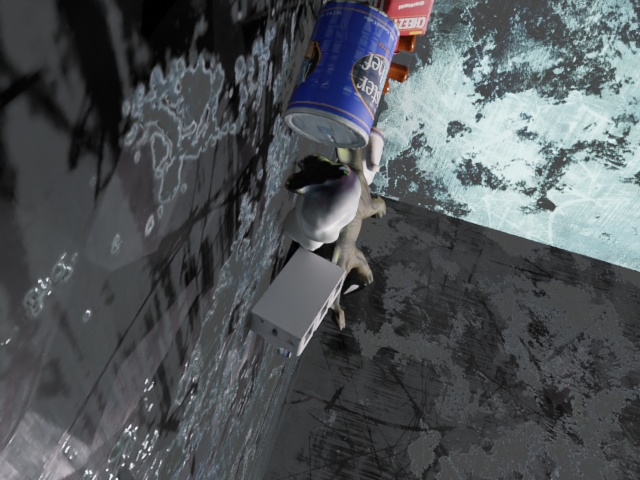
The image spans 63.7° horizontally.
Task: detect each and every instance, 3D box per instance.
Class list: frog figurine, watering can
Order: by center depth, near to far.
[{"bbox_3d":[0.002,-0.040,0.799,0.141,0.123,0.156,-98,-175,-53],"label":"frog figurine"},{"bbox_3d":[0.135,-0.240,1.537,0.344,0.104,0.227,147,-37,-72],"label":"watering can"}]
